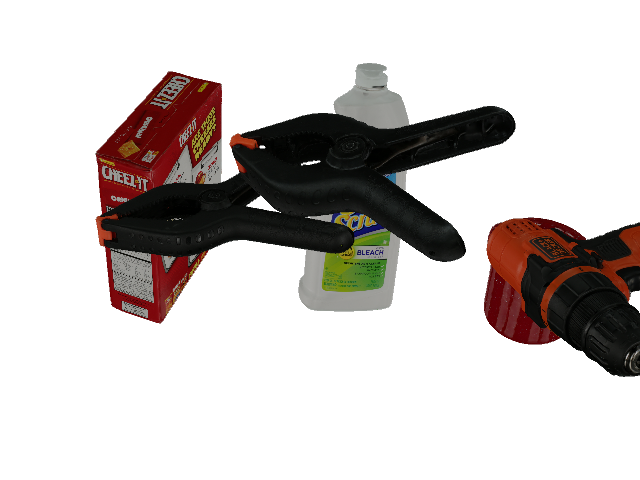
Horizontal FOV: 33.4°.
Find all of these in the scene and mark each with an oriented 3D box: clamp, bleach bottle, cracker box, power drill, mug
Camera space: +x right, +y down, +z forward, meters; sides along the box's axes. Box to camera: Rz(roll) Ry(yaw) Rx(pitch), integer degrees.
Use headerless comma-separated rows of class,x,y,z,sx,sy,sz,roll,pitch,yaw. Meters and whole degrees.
clamp,-0.088,-0.030,0.929,0.210,0.036,0.164,-6,33,-8
bleach bottle,0.034,-0.053,1.076,0.102,0.251,0.068,0,24,-7
clamp,0.023,-0.036,0.627,0.172,0.039,0.120,-1,38,19
cracker box,-0.167,-0.046,1.136,0.072,0.214,0.164,16,43,13
power drill,0.232,0.024,0.741,0.187,0.057,0.184,-9,28,-15
mug,0.187,0.032,0.969,0.093,0.081,0.117,-17,44,-22
